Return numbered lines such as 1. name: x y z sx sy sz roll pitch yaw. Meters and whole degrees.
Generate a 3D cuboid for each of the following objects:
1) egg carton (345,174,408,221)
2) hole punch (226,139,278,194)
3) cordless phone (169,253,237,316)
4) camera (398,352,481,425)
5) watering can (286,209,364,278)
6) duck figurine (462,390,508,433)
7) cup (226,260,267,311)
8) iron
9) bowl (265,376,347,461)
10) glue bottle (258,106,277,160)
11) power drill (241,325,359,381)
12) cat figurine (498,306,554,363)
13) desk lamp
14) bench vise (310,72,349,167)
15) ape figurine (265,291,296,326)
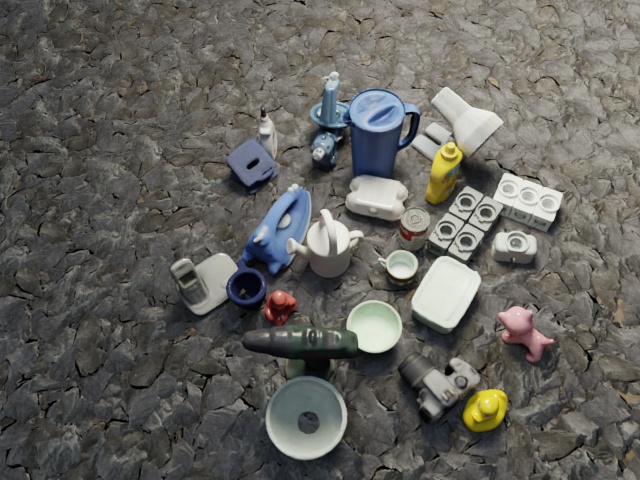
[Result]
1. egg carton: 0.143 -0.104 1.443 0.150 0.069 0.107 12 62 9
2. hole punch: -0.175 -0.193 1.493 0.109 0.091 0.101 -41 67 -18
3. cordless phone: -0.260 0.078 1.293 0.148 0.185 0.094 -39 66 -17
4. camera: 0.242 0.290 1.205 0.143 0.101 0.136 -36 66 -16
5. watering can: 0.013 0.007 1.317 0.173 0.194 0.100 -33 65 -15
6. duck figurine: 0.346 0.345 1.179 0.105 0.086 0.077 -33 65 -15
7. cup: -0.167 0.113 1.322 0.092 0.095 0.117 -16 62 -6
8. iron: -0.093 -0.053 1.383 0.118 0.141 0.258 22 64 14
9. bowl: -0.026 0.373 1.185 0.167 0.075 0.167 -1 61 2
10. glue bottle: -0.139 -0.285 1.495 0.037 0.173 0.078 0 61 3
11. power drill: -0.036 0.235 1.185 0.229 0.208 0.075 -4 61 1
12. cat figurine: 0.446 0.194 1.240 0.127 0.118 0.067 37 69 20
13. desk lamp: 0.343 -0.273 1.446 0.202 0.214 0.118 40 70 21
14. bench vise: 0.034 -0.307 1.473 0.121 0.220 0.207 -2 61 2
15. ape figurine: -0.093 0.145 1.303 0.078 0.092 0.076 -14 61 -5
